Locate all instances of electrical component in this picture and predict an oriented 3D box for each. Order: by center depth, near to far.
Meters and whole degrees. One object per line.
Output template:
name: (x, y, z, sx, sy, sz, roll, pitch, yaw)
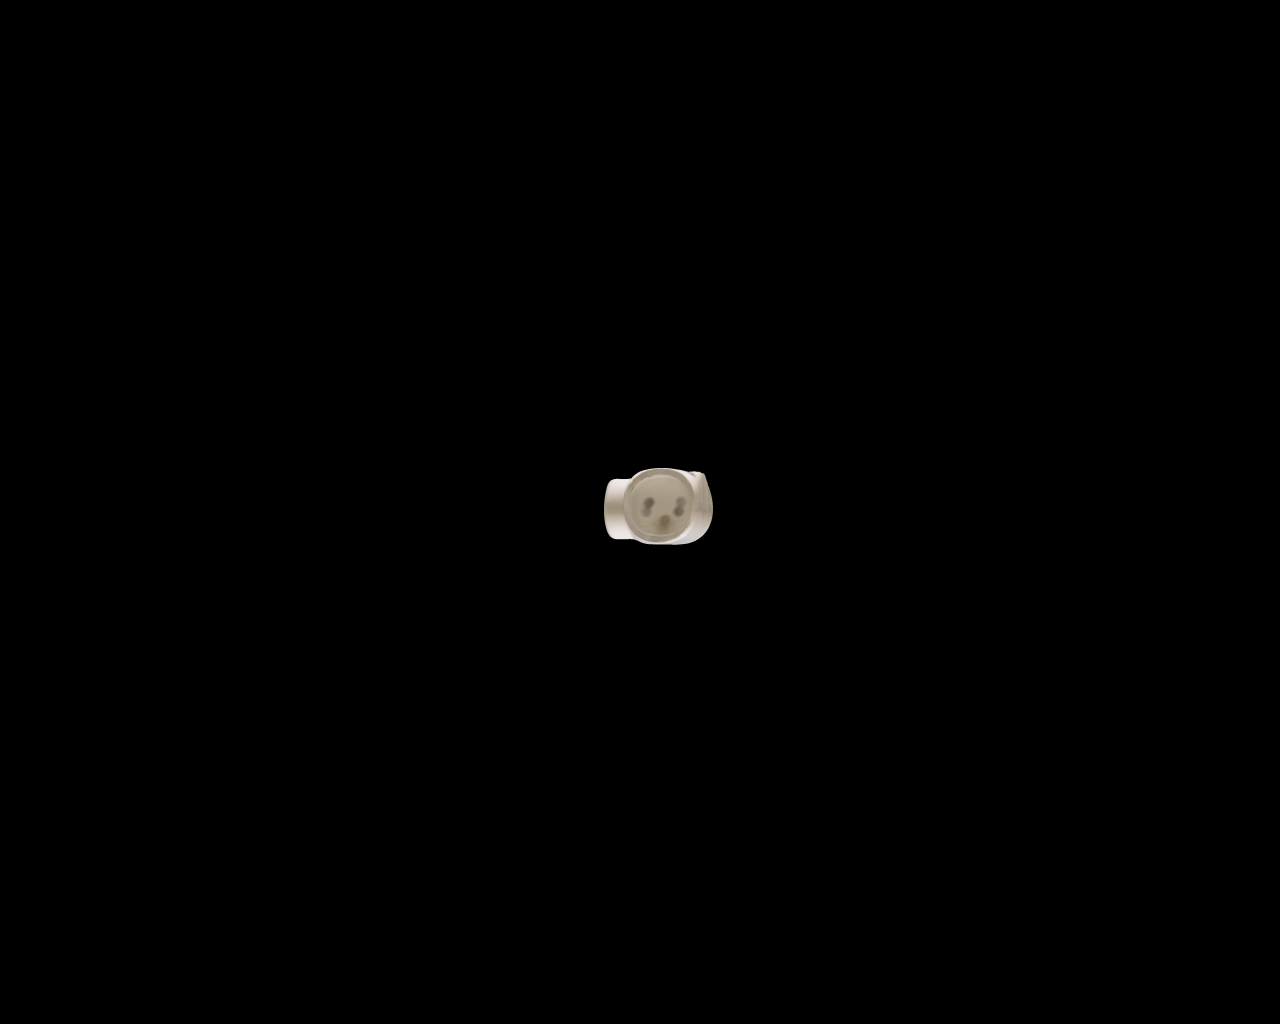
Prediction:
electrical component: (0.001, -0.003, 0.650, 0.079, 0.044, 0.077, 0, -2, 11)
